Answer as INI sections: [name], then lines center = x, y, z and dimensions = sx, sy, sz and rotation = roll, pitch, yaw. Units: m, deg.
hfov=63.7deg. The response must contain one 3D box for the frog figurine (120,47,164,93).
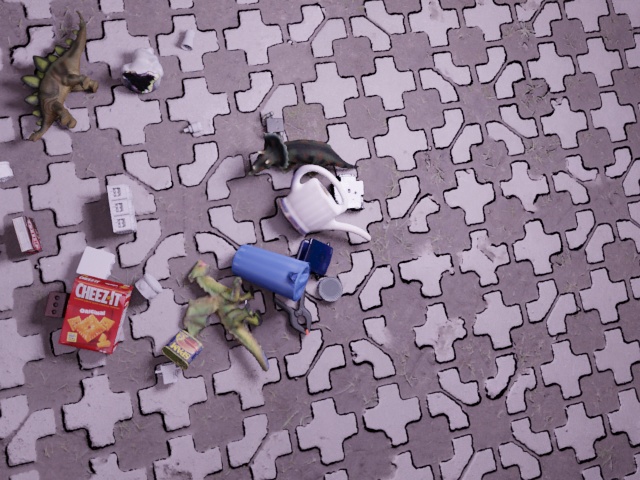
[frog figurine]
center = -0.603, -0.576, 1.743
dimensions = 0.137, 0.120, 0.163
rotation = -13, 50, -4

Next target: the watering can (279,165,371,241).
[watering can]
center = 0.005, -0.088, 1.755
dimensions = 0.223, 0.106, 0.344
rotation = -32, 106, 13

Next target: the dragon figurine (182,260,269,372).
[dragon figurine]
center = -0.327, 0.258, 1.694
dimensions = 0.242, 0.122, 0.412
rotation = -15, 84, 5
